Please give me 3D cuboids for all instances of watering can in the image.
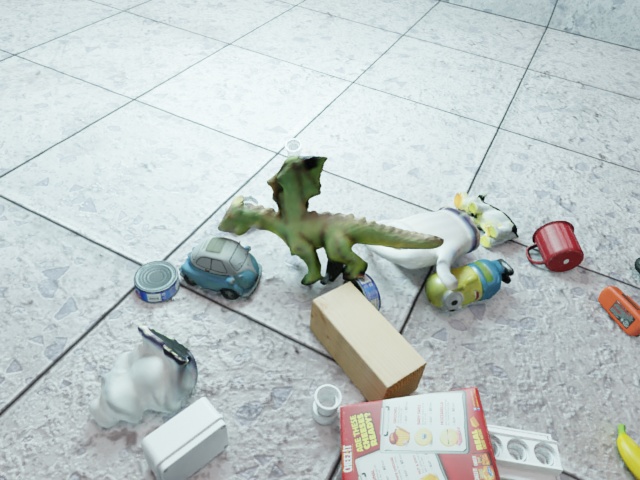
[{"bbox_3d":[0.235,0.013,1.062,0.225,0.102,0.351,-14,23,-21],"label":"watering can"}]

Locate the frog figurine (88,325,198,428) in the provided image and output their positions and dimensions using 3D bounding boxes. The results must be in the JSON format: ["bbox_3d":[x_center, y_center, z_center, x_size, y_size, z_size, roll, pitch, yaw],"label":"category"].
[{"bbox_3d":[-0.280,0.235,0.828,0.138,0.121,0.160,31,83,13],"label":"frog figurine"}]

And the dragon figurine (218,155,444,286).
[{"bbox_3d":[0.003,-0.048,0.962,0.409,0.238,0.125,-12,34,18],"label":"dragon figurine"}]
